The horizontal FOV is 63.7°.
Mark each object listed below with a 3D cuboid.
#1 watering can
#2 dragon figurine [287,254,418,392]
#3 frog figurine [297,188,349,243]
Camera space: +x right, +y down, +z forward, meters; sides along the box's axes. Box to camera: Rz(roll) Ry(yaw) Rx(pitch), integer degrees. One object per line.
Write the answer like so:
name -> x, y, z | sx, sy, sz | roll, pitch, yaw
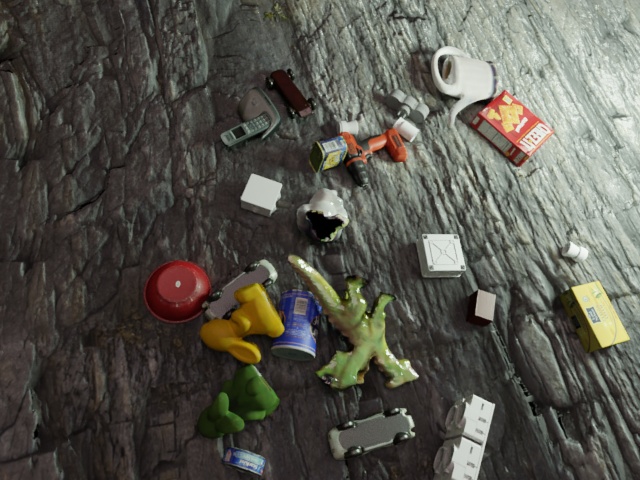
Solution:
watering can -> 0.477, -0.498, 1.682 | 0.224, 0.102, 0.355 | 4, 61, -11
dragon figurine -> 0.062, 0.219, 1.177 | 0.408, 0.120, 0.248 | 27, 61, -20
frog figurine -> 0.004, -0.069, 1.376 | 0.137, 0.120, 0.163 | -4, 28, -5
